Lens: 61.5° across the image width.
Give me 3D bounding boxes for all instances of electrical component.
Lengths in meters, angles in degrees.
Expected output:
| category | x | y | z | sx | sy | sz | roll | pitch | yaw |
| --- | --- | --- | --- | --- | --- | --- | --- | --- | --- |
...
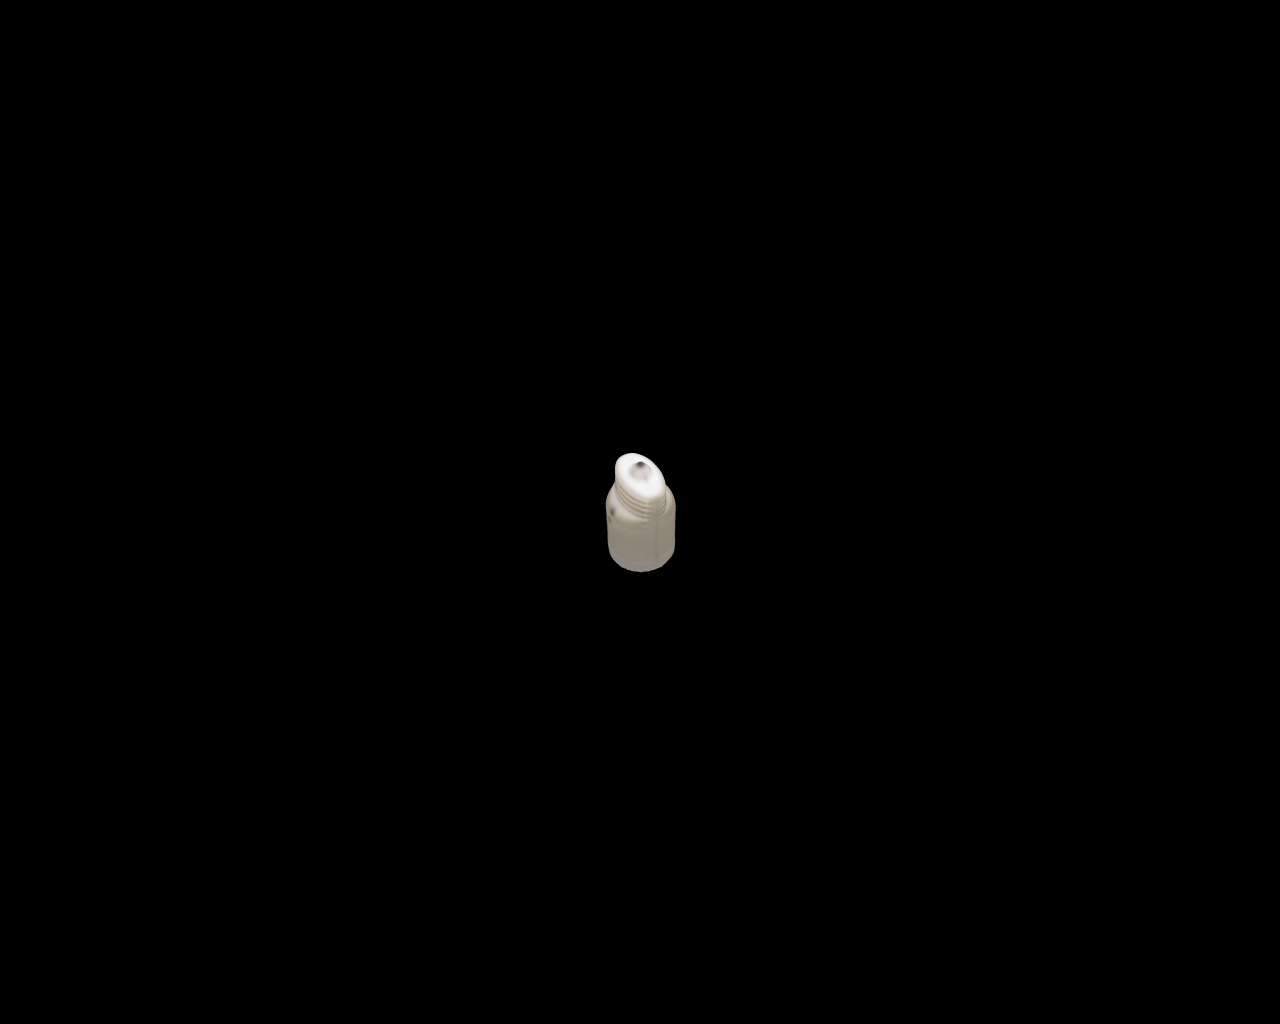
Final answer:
| category | x | y | z | sx | sy | sz | roll | pitch | yaw |
| --- | --- | --- | --- | --- | --- | --- | --- | --- | --- |
| electrical component | 0.001 | -0.003 | 0.650 | 0.043 | 0.043 | 0.080 | 0 | -41 | 0 |
